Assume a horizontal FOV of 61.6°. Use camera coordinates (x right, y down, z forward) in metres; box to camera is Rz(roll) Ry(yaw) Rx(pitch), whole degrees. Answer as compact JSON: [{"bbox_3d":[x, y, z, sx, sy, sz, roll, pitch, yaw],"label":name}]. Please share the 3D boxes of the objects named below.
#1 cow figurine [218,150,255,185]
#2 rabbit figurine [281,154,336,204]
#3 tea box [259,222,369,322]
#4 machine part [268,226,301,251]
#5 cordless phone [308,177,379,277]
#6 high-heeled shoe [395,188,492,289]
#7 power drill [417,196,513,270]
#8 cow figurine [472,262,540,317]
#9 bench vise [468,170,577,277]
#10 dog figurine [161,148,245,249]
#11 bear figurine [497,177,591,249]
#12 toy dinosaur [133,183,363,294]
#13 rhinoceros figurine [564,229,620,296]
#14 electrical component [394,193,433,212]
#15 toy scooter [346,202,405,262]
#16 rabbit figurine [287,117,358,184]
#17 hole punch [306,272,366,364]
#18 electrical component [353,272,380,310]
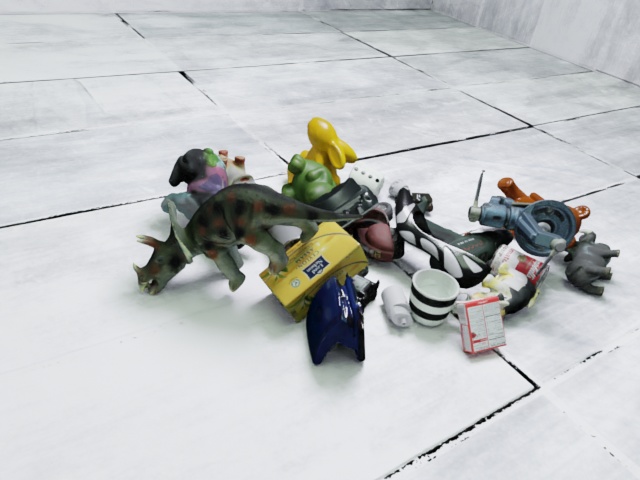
[{"bbox_3d":[-0.204,-0.128,1.217,0.085,0.127,0.195,-16,27,-32],"label":"cow figurine"},{"bbox_3d":[-0.004,-0.100,1.212,0.159,0.121,0.170,20,18,-20],"label":"rabbit figurine"},{"bbox_3d":[-0.011,0.052,0.961,0.169,0.068,0.098,-40,49,-10],"label":"tea box"},{"bbox_3d":[-0.069,-0.022,1.113,0.079,0.079,0.243,-5,36,-19],"label":"machine part"},{"bbox_3d":[0.070,-0.018,1.076,0.147,0.088,0.184,-32,63,7],"label":"cordless phone"},{"bbox_3d":[0.236,-0.016,1.052,0.086,0.145,0.249,27,48,-56],"label":"high-heeled shoe"},{"bbox_3d":[0.287,-0.012,1.187,0.232,0.085,0.207,-27,55,-37],"label":"power drill"},{"bbox_3d":[0.347,0.114,1.022,0.098,0.068,0.167,36,44,26],"label":"cow figurine"},{"bbox_3d":[0.416,-0.030,1.072,0.224,0.128,0.241,20,19,-2],"label":"bench vise"},{"bbox_3d":[-0.202,-0.077,1.085,0.219,0.191,0.108,22,3,32],"label":"dog figurine"},{"bbox_3d":[0.491,-0.058,1.219,0.132,0.120,0.196,31,-2,-26],"label":"bear figurine"},{"bbox_3d":[-0.142,-0.028,0.925,0.405,0.192,0.131,-28,27,23],"label":"toy dinosaur"},{"bbox_3d":[0.586,0.045,1.175,0.112,0.073,0.190,14,35,27],"label":"rhinoceros figurine"},{"bbox_3d":[0.225,-0.091,1.291,0.102,0.078,0.045,-2,59,-7],"label":"electrical component"},{"bbox_3d":[0.101,-0.018,1.147,0.135,0.075,0.184,-4,38,-5],"label":"toy scooter"},{"bbox_3d":[0.002,-0.211,1.320,0.163,0.173,0.122,22,33,26],"label":"rabbit figurine"},{"bbox_3d":[0.024,0.132,0.885,0.092,0.115,0.142,-4,35,-4],"label":"hole punch"},{"bbox_3d":[0.044,0.085,1.008,0.119,0.047,0.075,22,36,19],"label":"electrical component"}]
